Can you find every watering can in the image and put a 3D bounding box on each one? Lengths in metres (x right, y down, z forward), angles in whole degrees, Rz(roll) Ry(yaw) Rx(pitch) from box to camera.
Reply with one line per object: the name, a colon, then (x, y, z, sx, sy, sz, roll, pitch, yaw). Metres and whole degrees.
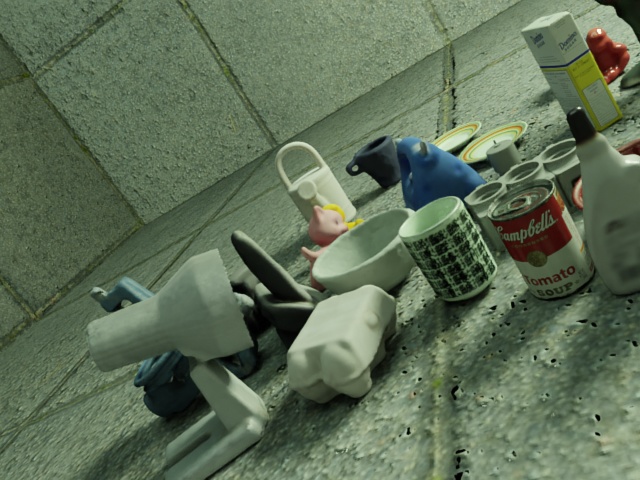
watering can: (-0.014, -0.109, 1.159, 0.101, 0.194, 0.172, -37, 17, -11)

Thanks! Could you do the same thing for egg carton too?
egg carton: (0.029, 0.116, 0.655, 0.107, 0.069, 0.150, -22, 20, 35)

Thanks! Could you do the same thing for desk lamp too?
desk lamp: (-0.146, 0.143, 0.654, 0.203, 0.214, 0.117, -36, 17, -7)

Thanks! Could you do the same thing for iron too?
iron: (0.163, -0.108, 0.913, 0.118, 0.141, 0.258, -33, 16, 1)

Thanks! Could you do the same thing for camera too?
camera: (-0.122, 0.096, 0.944, 0.137, 0.101, 0.142, -39, 17, -18)

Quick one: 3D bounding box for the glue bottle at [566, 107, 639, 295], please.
glue bottle: (0.250, -0.036, 0.484, 0.078, 0.173, 0.037, -25, 19, 27)

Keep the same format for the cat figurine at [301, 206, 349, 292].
cat figurine: (0.009, 0.003, 0.930, 0.067, 0.118, 0.128, -20, 21, 39)

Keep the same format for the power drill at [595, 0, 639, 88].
power drill: (0.476, -0.347, 0.880, 0.076, 0.209, 0.229, -39, 17, -17)

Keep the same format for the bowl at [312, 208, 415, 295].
bowl: (0.076, 0.030, 0.801, 0.167, 0.075, 0.167, -31, 17, 11)

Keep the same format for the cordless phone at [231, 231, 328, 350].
cordless phone: (-0.063, 0.052, 0.806, 0.094, 0.185, 0.147, -37, 17, -11)

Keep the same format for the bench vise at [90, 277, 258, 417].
bench vise: (-0.204, 0.121, 0.816, 0.207, 0.220, 0.121, -37, 17, -13)

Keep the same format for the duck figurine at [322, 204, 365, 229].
duck figurine: (0.036, -0.025, 1.017, 0.104, 0.086, 0.078, -16, 24, 45)

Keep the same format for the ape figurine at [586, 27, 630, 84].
ape figurine: (0.490, -0.325, 0.998, 0.077, 0.092, 0.076, -24, 19, 29)

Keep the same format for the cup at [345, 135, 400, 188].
cup: (0.119, -0.150, 1.199, 0.118, 0.095, 0.091, -36, 17, -8)

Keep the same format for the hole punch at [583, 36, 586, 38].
hole punch: (0.493, -0.357, 1.087, 0.101, 0.091, 0.109, -24, 19, 30)
